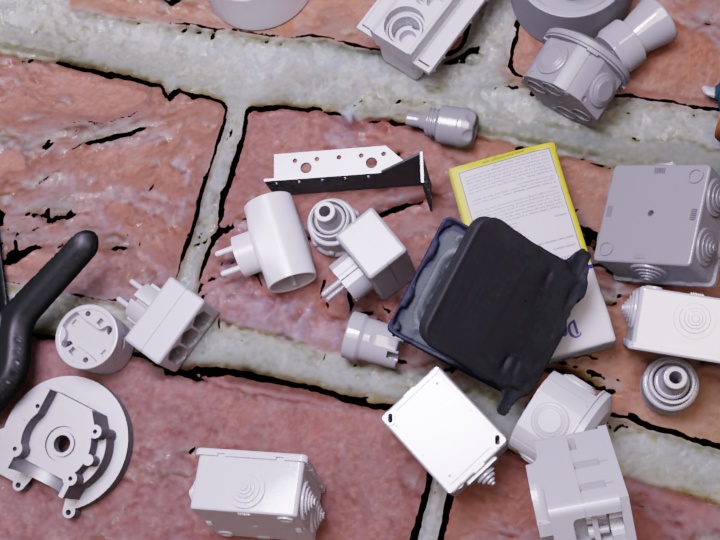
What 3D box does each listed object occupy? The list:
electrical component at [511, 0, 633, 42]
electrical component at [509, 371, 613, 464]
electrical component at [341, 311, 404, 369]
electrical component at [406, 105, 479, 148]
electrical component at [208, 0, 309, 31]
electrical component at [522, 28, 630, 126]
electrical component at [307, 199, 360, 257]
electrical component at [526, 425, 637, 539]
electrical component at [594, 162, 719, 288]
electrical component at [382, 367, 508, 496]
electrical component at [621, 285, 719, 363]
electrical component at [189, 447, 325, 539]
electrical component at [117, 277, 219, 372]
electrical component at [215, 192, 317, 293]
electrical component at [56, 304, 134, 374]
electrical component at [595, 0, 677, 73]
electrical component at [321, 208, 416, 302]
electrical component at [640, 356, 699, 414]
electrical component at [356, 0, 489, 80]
[{"bbox_3d":[0.185,-0.255,0.934,0.108,0.060,0.108,-2,75,9],"label":"electrical component"},{"bbox_3d":[0.156,0.120,0.831,0.051,0.080,0.080,32,83,21],"label":"electrical component"},{"bbox_3d":[0.011,0.059,0.892,0.046,0.040,0.040,16,78,7],"label":"electrical component"},{"bbox_3d":[0.070,-0.126,0.934,0.061,0.035,0.035,11,78,14],"label":"electrical component"},{"bbox_3d":[-0.099,-0.283,0.988,0.108,0.060,0.108,-2,75,9],"label":"electrical component"},{"bbox_3d":[0.181,-0.162,0.902,0.080,0.080,0.051,32,88,16],"label":"electrical component"},{"bbox_3d":[-0.024,-0.040,0.911,0.048,0.062,0.048,-2,75,9],"label":"electrical component"},{"bbox_3d":[0.164,0.201,0.766,0.062,0.089,0.150,-12,112,8],"label":"electrical component"},{"bbox_3d":[0.241,-0.037,0.855,0.100,0.048,0.099,5,74,42],"label":"electrical component"},{"bbox_3d":[0.073,0.134,0.850,0.062,0.061,0.096,-43,73,-3],"label":"electrical component"},{"bbox_3d":[0.252,0.042,0.827,0.100,0.100,0.048,9,90,11],"label":"electrical component"},{"bbox_3d":[-0.079,0.179,0.845,0.100,0.099,0.048,2,63,10],"label":"electrical component"},{"bbox_3d":[-0.175,0.037,0.924,0.077,0.047,0.065,34,84,16],"label":"electrical component"},{"bbox_3d":[-0.085,-0.018,0.925,0.079,0.043,0.077,-20,73,4],"label":"electrical component"},{"bbox_3d":[-0.226,0.062,0.926,0.055,0.047,0.055,-2,75,9],"label":"electrical component"},{"bbox_3d":[0.235,-0.199,0.920,0.055,0.045,0.045,-36,73,-1],"label":"electrical component"},{"bbox_3d":[0.000,0.000,0.886,0.076,0.083,0.047,-38,73,-2],"label":"electrical component"},{"bbox_3d":[0.241,0.088,0.834,0.043,0.062,0.043,-2,75,9],"label":"electrical component"},{"bbox_3d":[0.066,-0.233,0.947,0.079,0.063,0.121,35,83,16],"label":"electrical component"}]
